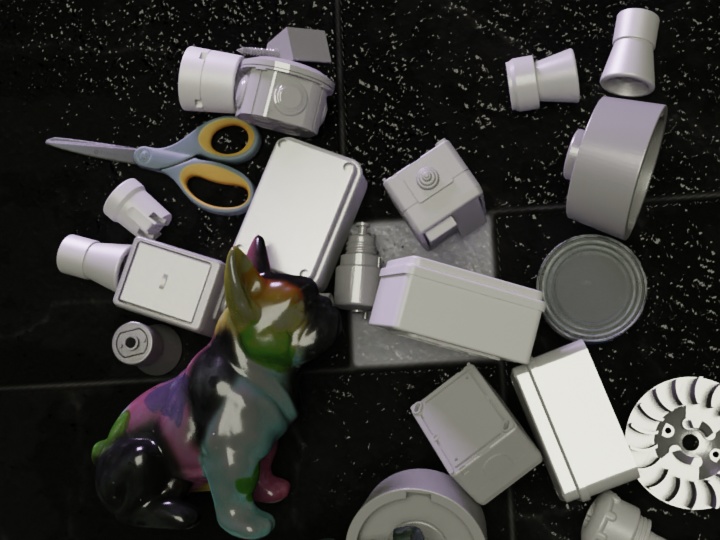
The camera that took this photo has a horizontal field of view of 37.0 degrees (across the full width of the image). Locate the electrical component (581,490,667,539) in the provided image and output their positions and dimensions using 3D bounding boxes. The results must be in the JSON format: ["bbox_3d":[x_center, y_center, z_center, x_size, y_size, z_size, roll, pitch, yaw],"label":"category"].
[{"bbox_3d":[0.203,0.200,0.820,0.062,0.048,0.048,25,85,6],"label":"electrical component"}]

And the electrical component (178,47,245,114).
[{"bbox_3d":[-0.126,-0.162,0.928,0.047,0.055,0.055,8,82,6],"label":"electrical component"}]

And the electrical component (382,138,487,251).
[{"bbox_3d":[0.062,-0.056,0.857,0.062,0.096,0.061,-34,78,2],"label":"electrical component"}]

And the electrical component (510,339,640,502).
[{"bbox_3d":[0.162,0.117,0.823,0.057,0.078,0.113,-21,78,2],"label":"electrical component"}]

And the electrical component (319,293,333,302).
[{"bbox_3d":[-0.064,0.041,0.889,0.081,0.043,0.043,-1,81,9],"label":"electrical component"}]

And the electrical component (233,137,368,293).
[{"bbox_3d":[-0.049,-0.045,0.894,0.078,0.057,0.113,21,84,12],"label":"electrical component"}]

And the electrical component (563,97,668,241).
[{"bbox_3d":[0.194,-0.083,0.838,0.060,0.108,0.108,18,84,18],"label":"electrical component"}]

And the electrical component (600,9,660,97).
[{"bbox_3d":[0.224,-0.180,0.881,0.044,0.044,0.065,10,78,11],"label":"electrical component"}]

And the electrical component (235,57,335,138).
[{"bbox_3d":[-0.065,-0.145,0.903,0.080,0.080,0.051,13,88,11],"label":"electrical component"}]

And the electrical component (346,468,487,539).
[{"bbox_3d":[0.047,0.206,0.830,0.108,0.060,0.108,2,104,10],"label":"electrical component"}]

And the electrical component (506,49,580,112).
[{"bbox_3d":[0.150,-0.156,0.886,0.055,0.045,0.045,-8,79,8],"label":"electrical component"}]

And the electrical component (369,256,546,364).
[{"bbox_3d":[0.071,0.031,0.822,0.109,0.109,0.056,16,86,-9],"label":"electrical component"}]

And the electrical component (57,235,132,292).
[{"bbox_3d":[-0.227,-0.007,0.926,0.065,0.044,0.044,14,83,16],"label":"electrical component"}]

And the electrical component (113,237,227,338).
[{"bbox_3d":[-0.148,0.016,0.898,0.096,0.061,0.061,17,84,11],"label":"electrical component"}]

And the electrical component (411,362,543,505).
[{"bbox_3d":[0.089,0.124,0.833,0.062,0.061,0.096,-38,39,4],"label":"electrical component"}]

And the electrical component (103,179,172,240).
[{"bbox_3d":[-0.191,-0.050,0.927,0.046,0.040,0.040,40,89,7],"label":"electrical component"}]

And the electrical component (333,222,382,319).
[{"bbox_3d":[0.000,0.000,0.887,0.040,0.040,0.078,2,81,10],"label":"electrical component"}]

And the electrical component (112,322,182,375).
[{"bbox_3d":[-0.179,0.063,0.893,0.044,0.065,0.044,-1,80,9],"label":"electrical component"}]
